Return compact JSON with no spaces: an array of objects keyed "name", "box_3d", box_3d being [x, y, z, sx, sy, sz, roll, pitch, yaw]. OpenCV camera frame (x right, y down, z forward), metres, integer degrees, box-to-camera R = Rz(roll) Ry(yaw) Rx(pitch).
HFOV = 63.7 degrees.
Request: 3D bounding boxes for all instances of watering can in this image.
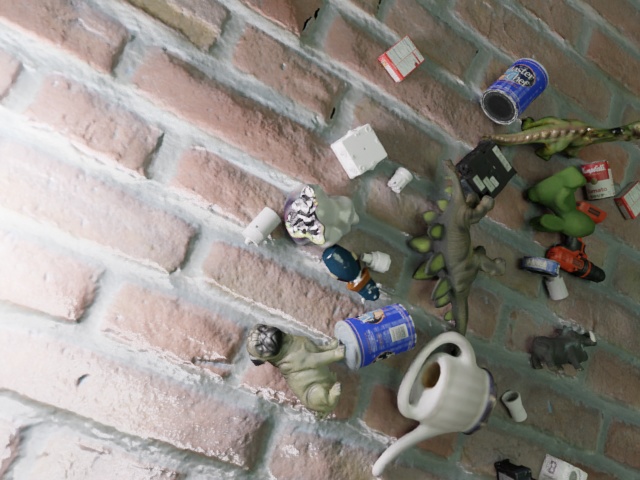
[{"name":"watering can","box_3d":[0.257,0.372,1.129,0.223,0.105,0.347,23,91,-21]}]

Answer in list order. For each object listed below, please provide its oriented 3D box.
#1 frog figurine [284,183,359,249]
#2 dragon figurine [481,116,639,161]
[{"name":"frog figurine","box_3d":[0.003,-0.054,1.068,0.161,0.121,0.138,-17,76,-59]},{"name":"dragon figurine","box_3d":[0.627,-0.261,1.256,0.412,0.243,0.122,-9,96,-25]}]
